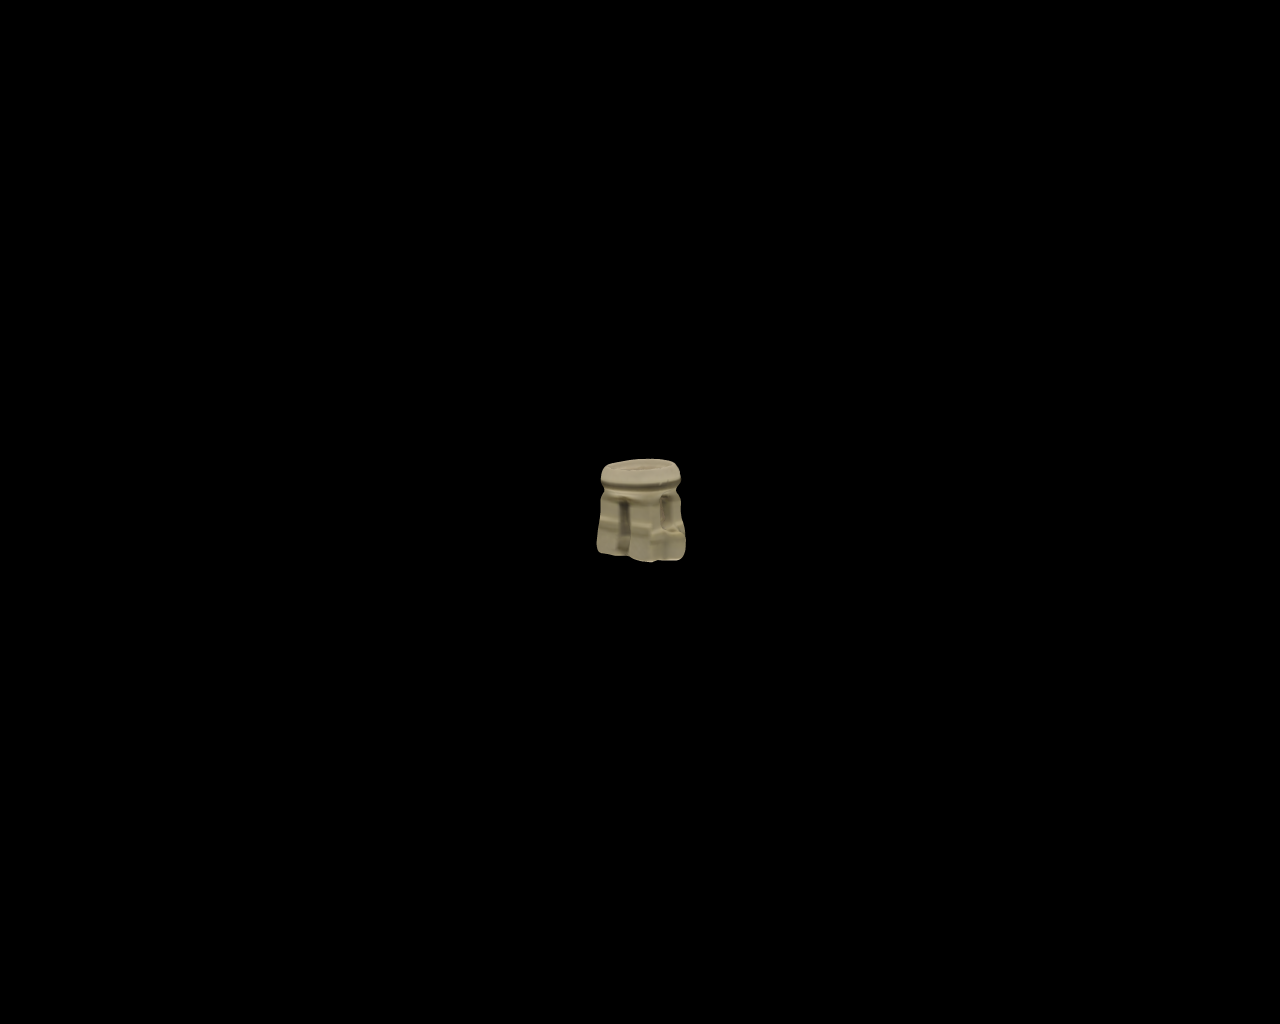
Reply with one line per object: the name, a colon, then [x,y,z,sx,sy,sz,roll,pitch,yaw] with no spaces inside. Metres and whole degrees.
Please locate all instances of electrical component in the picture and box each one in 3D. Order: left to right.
electrical component: [0.001,-0.003,0.650,0.066,0.055,0.048,8,14,35]
